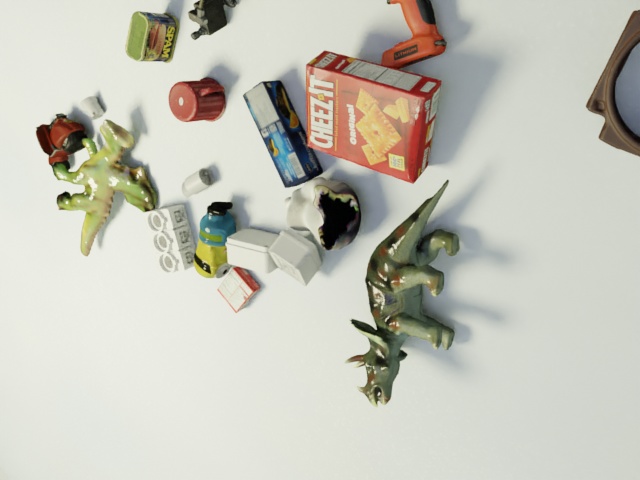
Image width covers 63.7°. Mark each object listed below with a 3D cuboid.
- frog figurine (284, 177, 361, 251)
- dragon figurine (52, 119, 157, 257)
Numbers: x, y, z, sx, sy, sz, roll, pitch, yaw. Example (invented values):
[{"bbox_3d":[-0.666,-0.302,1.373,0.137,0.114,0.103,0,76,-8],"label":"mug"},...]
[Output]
[{"bbox_3d":[0.003,-0.049,0.981,0.136,0.124,0.159,65,161,-12],"label":"frog figurine"},{"bbox_3d":[-0.513,-0.109,1.268,0.243,0.124,0.401,16,121,18],"label":"dragon figurine"}]
